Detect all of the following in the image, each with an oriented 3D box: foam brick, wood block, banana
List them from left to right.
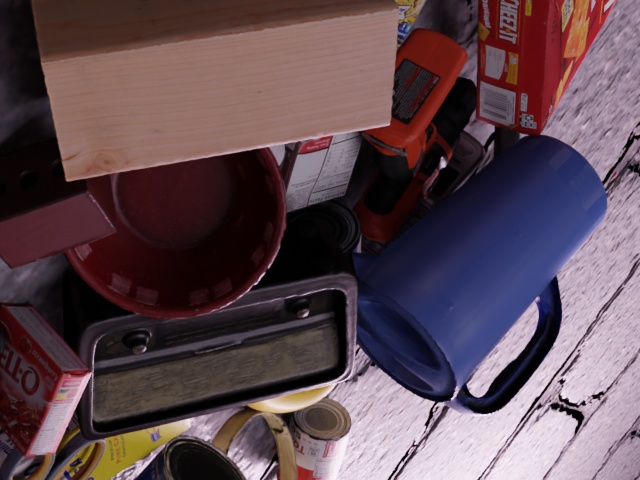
[{"bbox_3d":[-0.177,-0.025,0.685,0.078,0.053,0.051,-20,145,2],"label":"foam brick"},{"bbox_3d":[-0.065,-0.114,0.657,0.206,0.090,0.091,-11,136,-11],"label":"wood block"},{"bbox_3d":[-0.038,0.145,1.090,0.197,0.037,0.070,1,104,-54],"label":"banana"}]

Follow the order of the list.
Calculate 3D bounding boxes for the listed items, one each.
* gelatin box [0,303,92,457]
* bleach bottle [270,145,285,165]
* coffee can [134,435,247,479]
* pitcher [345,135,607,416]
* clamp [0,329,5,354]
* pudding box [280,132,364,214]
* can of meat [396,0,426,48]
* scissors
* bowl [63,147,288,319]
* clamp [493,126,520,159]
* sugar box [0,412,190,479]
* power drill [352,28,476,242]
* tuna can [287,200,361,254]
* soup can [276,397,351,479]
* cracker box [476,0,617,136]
[{"bbox_3d":[-0.210,0.099,0.762,0.030,0.089,0.073,5,117,-52],"label":"gelatin box"},{"bbox_3d":[-0.042,-0.133,0.772,0.102,0.068,0.251,-25,142,-32],"label":"bleach bottle"},{"bbox_3d":[-0.142,0.263,0.977,0.140,0.103,0.102,-48,151,20],"label":"coffee can"},{"bbox_3d":[0.146,0.025,0.933,0.242,0.145,0.149,-41,140,-23],"label":"pitcher"},{"bbox_3d":[-0.288,0.068,0.679,0.120,0.039,0.171,-51,144,-13],"label":"clamp"},{"bbox_3d":[-0.004,-0.081,0.896,0.089,0.039,0.114,-20,139,-45],"label":"pudding box"},{"bbox_3d":[0.043,-0.200,0.819,0.101,0.057,0.084,3,122,-53],"label":"can of meat"},{"bbox_3d":[-0.248,0.222,0.830,0.202,0.016,0.096,-48,146,-2],"label":"scissors"},{"bbox_3d":[-0.104,-0.029,0.754,0.162,0.162,0.055,-60,-170,13],"label":"bowl"},{"bbox_3d":[0.187,-0.030,1.096,0.164,0.036,0.210,89,5,-52],"label":"clamp"},{"bbox_3d":[-0.192,0.166,0.897,0.176,0.048,0.093,-33,145,-30],"label":"sugar box"},{"bbox_3d":[0.088,-0.102,0.932,0.184,0.057,0.187,-57,164,-16],"label":"power drill"},{"bbox_3d":[-0.006,0.001,0.931,0.086,0.086,0.034,-33,142,-29],"label":"tuna can"},{"bbox_3d":[-0.007,0.233,1.185,0.068,0.069,0.102,-21,137,-40],"label":"soup can"},{"bbox_3d":[0.211,-0.223,0.945,0.213,0.072,0.164,-56,154,-30],"label":"cracker box"}]
